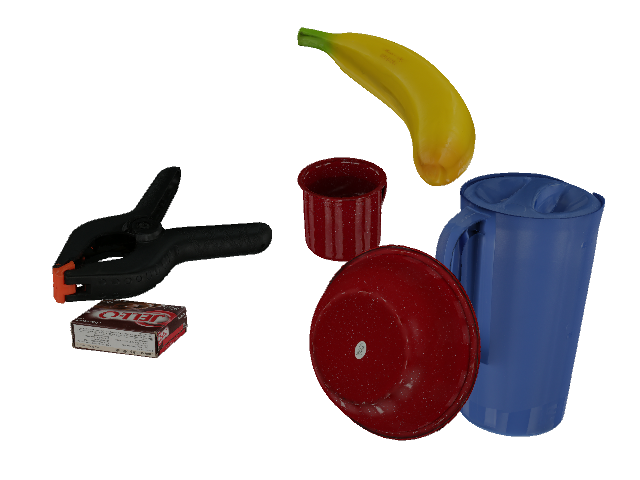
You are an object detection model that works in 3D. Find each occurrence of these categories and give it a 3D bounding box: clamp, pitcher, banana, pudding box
[{"bbox_3d":[-0.136,-0.005,0.814,0.171,0.039,0.120,-20,38,-35],"label":"clamp"},{"bbox_3d":[0.185,0.065,1.031,0.149,0.243,0.145,5,21,8],"label":"pitcher"},{"bbox_3d":[0.051,-0.083,0.647,0.069,0.037,0.198,-12,34,-19],"label":"banana"},{"bbox_3d":[-0.228,0.104,1.278,0.114,0.039,0.090,3,15,15],"label":"pudding box"}]

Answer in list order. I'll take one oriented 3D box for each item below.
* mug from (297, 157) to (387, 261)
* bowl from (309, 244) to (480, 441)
[{"bbox_3d":[0.031,-0.036,1.138,0.093,0.081,0.117,21,39,32],"label":"mug"},{"bbox_3d":[0.046,0.085,0.862,0.162,0.162,0.055,0,0,36],"label":"bowl"}]
